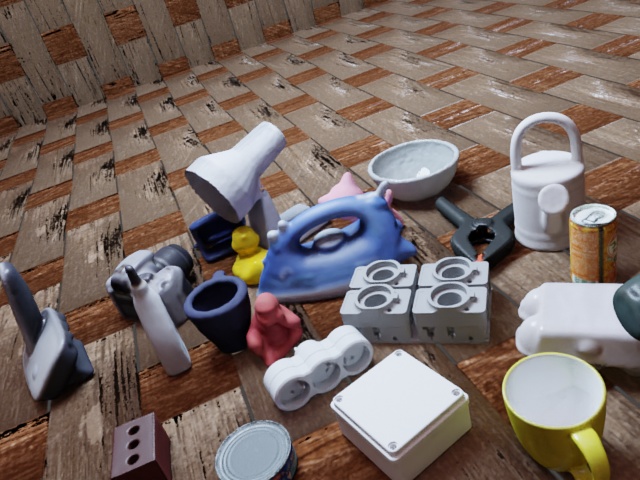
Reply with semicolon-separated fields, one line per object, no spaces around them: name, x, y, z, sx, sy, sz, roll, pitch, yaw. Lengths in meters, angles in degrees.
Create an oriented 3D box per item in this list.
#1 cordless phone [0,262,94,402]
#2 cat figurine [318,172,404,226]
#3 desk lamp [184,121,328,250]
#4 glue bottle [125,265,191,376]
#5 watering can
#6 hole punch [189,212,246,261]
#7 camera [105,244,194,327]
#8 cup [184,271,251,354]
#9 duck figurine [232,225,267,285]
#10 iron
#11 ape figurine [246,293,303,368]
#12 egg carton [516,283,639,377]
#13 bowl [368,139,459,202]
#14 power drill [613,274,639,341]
cordless phone;-0.419;0.129;0.832;0.094;0.185;0.147;-32;34;-25
cat figurine;0.068;-0.058;0.967;0.127;0.118;0.067;-3;33;22
desk lamp;-0.108;-0.083;0.999;0.204;0.214;0.117;-36;35;-29
glue bottle;-0.230;0.104;0.793;0.037;0.173;0.078;-25;32;-13
watering can;0.326;-0.085;0.812;0.101;0.194;0.172;-17;31;0
hole punch;-0.193;-0.027;1.069;0.109;0.091;0.100;-25;32;-13
camera;-0.266;0.060;0.953;0.142;0.101;0.137;4;36;31
cup;-0.136;0.106;0.822;0.091;0.095;0.117;-16;31;2
duck figurine;-0.119;0.019;0.965;0.077;0.086;0.104;-22;31;-9
iron;0.008;0.003;0.874;0.258;0.142;0.118;-17;31;-1
ape figurine;-0.066;0.113;0.780;0.077;0.092;0.076;-14;31;5
egg carton;0.300;0.100;0.645;0.150;0.069;0.107;-1;34;24
bowl;0.177;-0.118;1.056;0.167;0.075;0.167;-12;31;8
power drill;0.384;0.066;0.524;0.229;0.209;0.075;-18;31;-3
